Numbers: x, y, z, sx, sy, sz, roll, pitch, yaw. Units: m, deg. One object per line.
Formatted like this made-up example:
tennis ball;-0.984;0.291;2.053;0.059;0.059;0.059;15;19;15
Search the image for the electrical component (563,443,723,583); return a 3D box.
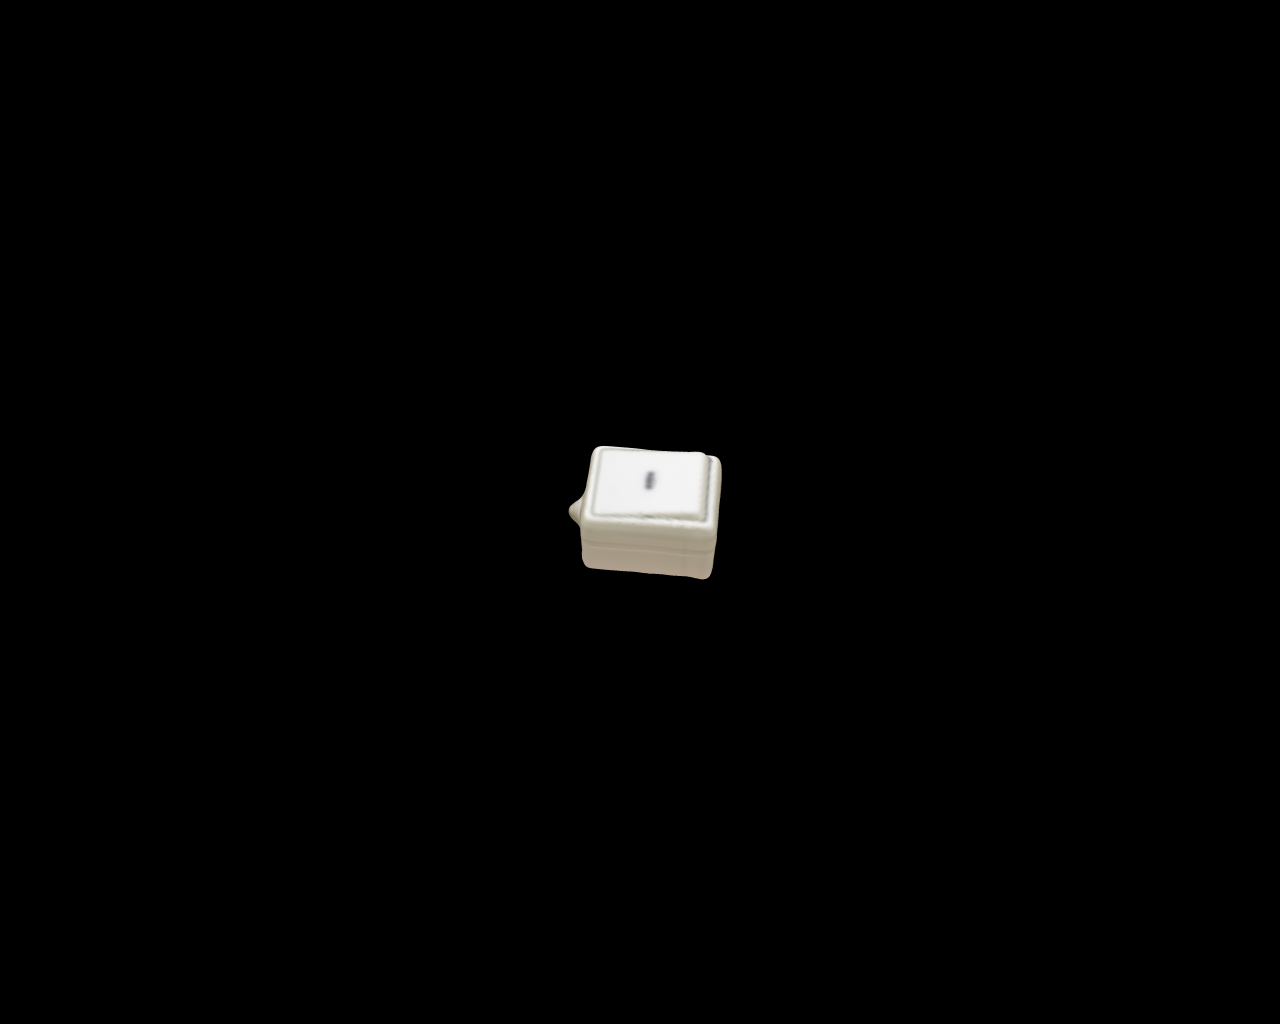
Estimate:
electrical component;0.001;-0.003;0.650;0.096;0.062;0.061;5;-37;4
